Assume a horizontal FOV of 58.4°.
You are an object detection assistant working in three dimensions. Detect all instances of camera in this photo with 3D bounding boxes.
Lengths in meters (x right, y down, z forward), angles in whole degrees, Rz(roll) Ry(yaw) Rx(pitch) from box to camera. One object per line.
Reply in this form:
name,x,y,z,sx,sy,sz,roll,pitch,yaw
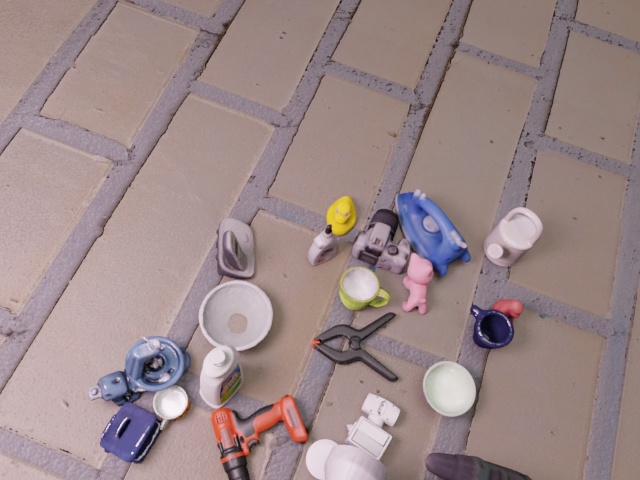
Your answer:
camera,0.166,-0.007,1.433,0.143,0.101,0.137,22,65,4

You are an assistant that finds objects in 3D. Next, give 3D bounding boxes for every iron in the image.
iron,0.278,-0.045,1.440,0.119,0.141,0.258,-28,71,-17

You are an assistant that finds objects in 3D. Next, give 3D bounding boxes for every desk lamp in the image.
desk lamp,0.033,0.515,1.112,0.118,0.213,0.203,27,65,7

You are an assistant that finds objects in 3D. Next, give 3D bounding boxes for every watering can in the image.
watering can,0.482,-0.009,1.417,0.101,0.194,0.173,28,65,7

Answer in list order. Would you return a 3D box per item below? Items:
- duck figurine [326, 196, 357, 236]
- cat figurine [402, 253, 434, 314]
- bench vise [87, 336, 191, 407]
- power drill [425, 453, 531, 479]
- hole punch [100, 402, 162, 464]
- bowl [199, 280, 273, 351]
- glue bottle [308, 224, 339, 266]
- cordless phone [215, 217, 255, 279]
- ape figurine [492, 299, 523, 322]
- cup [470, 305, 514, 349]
duck figurine,0.059,-0.073,1.460,0.077,0.086,0.104,18,64,2
cat figurine,0.241,0.101,1.381,0.067,0.118,0.128,4,65,-4
bench vise,-0.370,0.275,1.176,0.121,0.220,0.208,42,68,14
power drill,0.301,0.484,1.159,0.229,0.208,0.075,14,64,0
hole punch,-0.396,0.400,1.187,0.101,0.091,0.109,25,65,6
bowl,-0.192,0.183,1.319,0.167,0.075,0.167,2,65,-5
glue bottle,0.013,0.005,1.370,0.078,0.173,0.037,-30,71,-18
cordless phone,-0.201,0.001,1.342,0.094,0.185,0.147,-4,65,-8
ape figurine,0.461,0.173,1.386,0.078,0.092,0.076,-21,69,-15
cup,0.390,0.212,1.359,0.092,0.095,0.117,-37,74,-20
